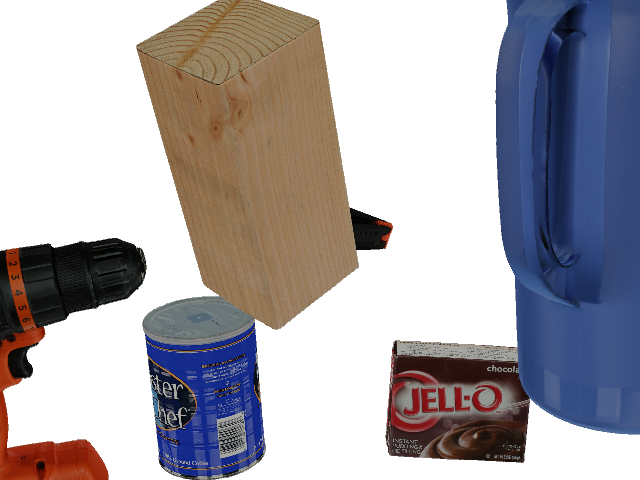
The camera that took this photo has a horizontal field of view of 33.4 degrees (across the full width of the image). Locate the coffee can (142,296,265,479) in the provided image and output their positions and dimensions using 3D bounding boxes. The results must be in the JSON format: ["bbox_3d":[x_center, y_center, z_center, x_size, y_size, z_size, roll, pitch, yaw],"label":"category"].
[{"bbox_3d":[-0.106,0.135,0.990,0.103,0.140,0.103,-3,18,1],"label":"coffee can"}]

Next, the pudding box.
[{"bbox_3d":[0.112,0.130,0.865,0.113,0.090,0.039,2,20,1],"label":"pudding box"}]

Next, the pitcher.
[{"bbox_3d":[0.151,-0.025,0.543,0.149,0.243,0.145,-3,21,-1],"label":"pitcher"}]

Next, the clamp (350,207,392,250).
[{"bbox_3d":[-0.020,-0.021,1.148,0.209,0.036,0.164,14,20,-12],"label":"clamp"}]

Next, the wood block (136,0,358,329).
[{"bbox_3d":[-0.046,-0.052,0.746,0.090,0.206,0.090,-36,45,-28],"label":"wood block"}]

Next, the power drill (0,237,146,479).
[{"bbox_3d":[-0.193,0.092,0.696,0.184,0.188,0.057,-11,26,-8],"label":"power drill"}]
